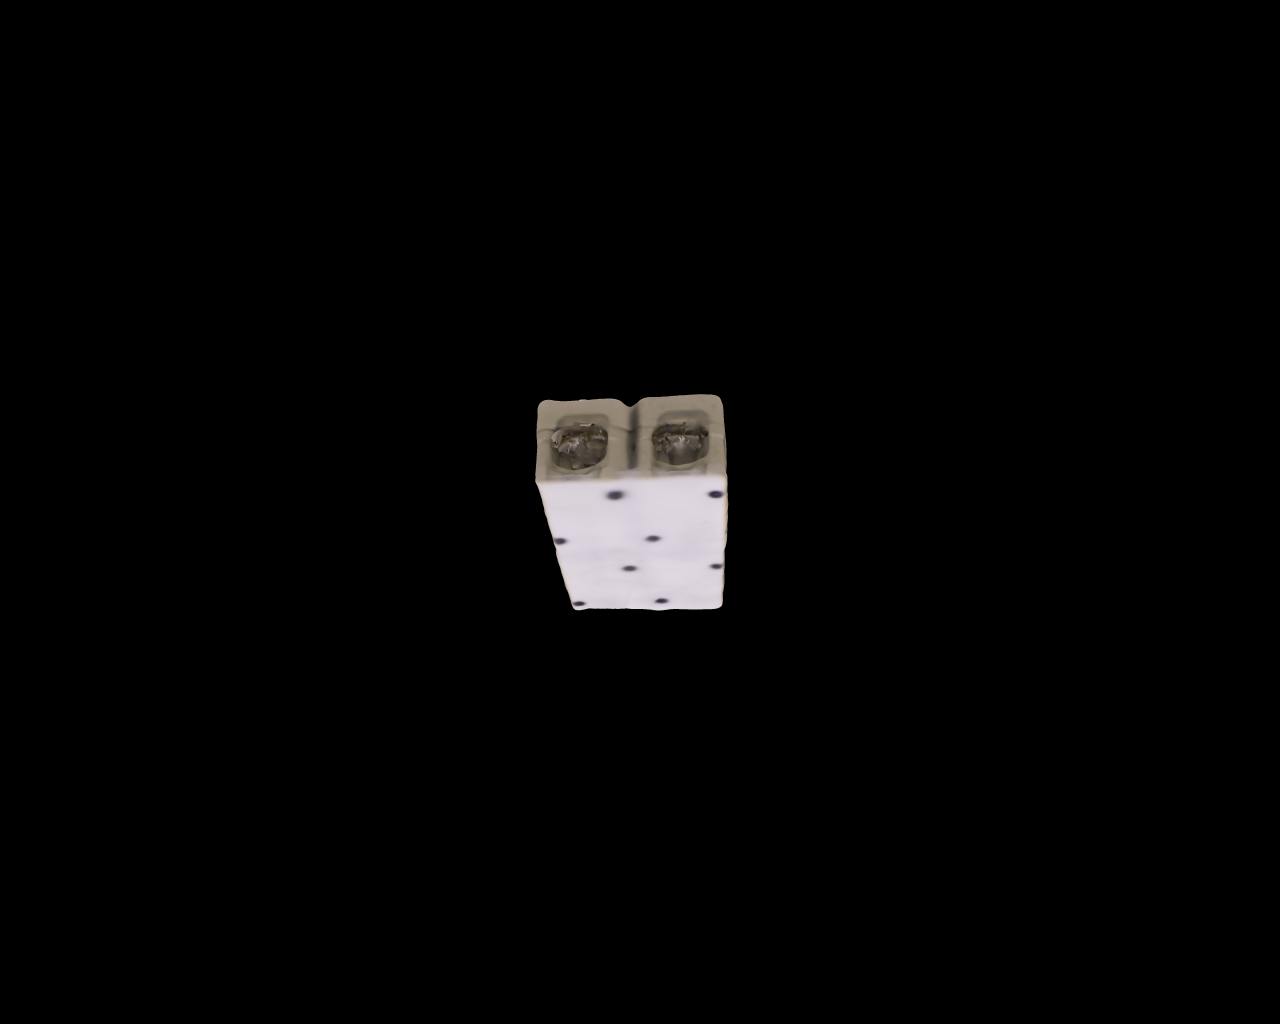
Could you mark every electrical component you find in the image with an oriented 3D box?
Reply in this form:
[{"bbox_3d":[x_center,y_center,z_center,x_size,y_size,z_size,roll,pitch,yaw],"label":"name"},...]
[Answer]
[{"bbox_3d":[0.001,-0.003,0.650,0.105,0.060,0.186,-2,-27,3],"label":"electrical component"}]
